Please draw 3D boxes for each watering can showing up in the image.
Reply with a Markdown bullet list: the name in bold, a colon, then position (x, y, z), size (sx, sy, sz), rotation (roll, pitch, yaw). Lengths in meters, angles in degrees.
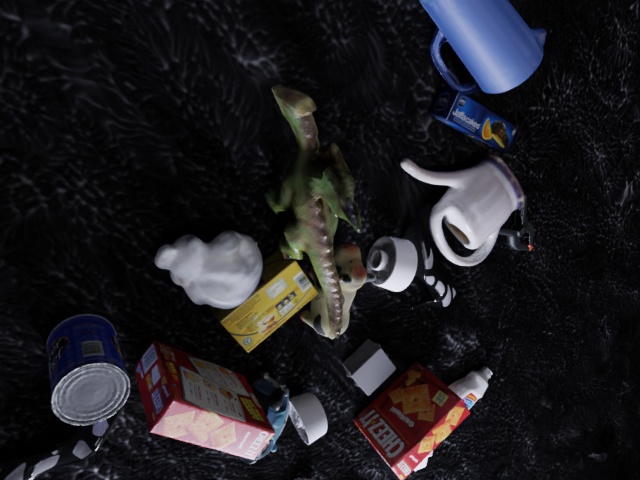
- **watering can**: position (0.305, -0.093, 1.068), size (0.226, 0.105, 0.341), rotation (-43, 125, -9)

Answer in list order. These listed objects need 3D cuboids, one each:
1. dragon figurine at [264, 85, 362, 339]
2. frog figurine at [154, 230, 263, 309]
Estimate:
- **dragon figurine**: position (0.002, -0.040, 0.794), size (0.123, 0.241, 0.411), rotation (-18, 87, -14)
- **frog figurine**: position (-0.177, 0.040, 0.832), size (0.136, 0.125, 0.158), rotation (-46, 140, 18)
